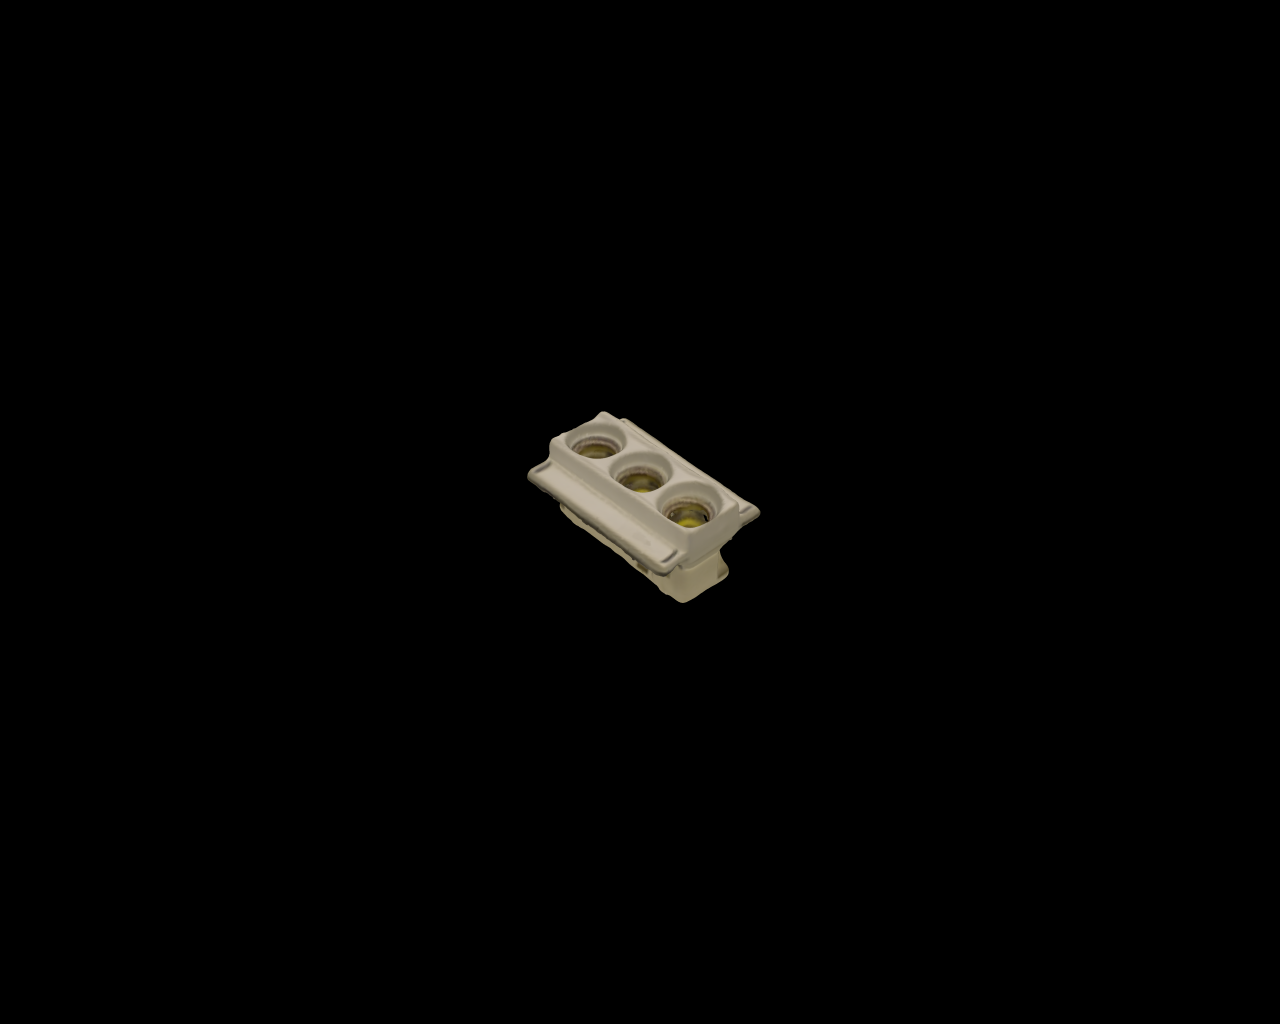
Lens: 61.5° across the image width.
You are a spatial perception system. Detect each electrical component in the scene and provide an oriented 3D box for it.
[{"bbox_3d":[0.001,-0.003,0.650,0.079,0.063,0.121,-31,49,-31],"label":"electrical component"}]
